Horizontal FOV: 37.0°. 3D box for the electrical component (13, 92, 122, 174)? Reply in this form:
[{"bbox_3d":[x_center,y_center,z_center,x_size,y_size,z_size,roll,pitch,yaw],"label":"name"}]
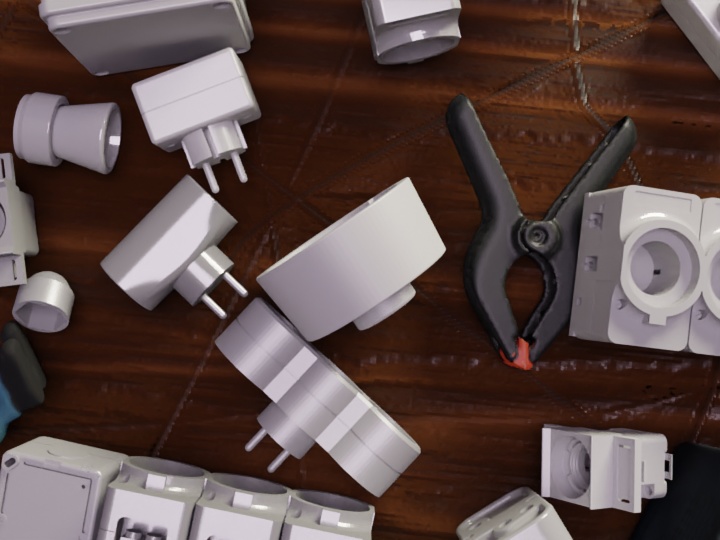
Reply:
[{"bbox_3d":[-0.181,-0.085,0.666,0.055,0.045,0.045,8,88,1],"label":"electrical component"}]

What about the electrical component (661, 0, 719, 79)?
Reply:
[{"bbox_3d":[0.236,-0.155,0.654,0.047,0.075,0.083,-37,88,-1],"label":"electrical component"}]

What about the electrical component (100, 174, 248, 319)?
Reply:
[{"bbox_3d":[-0.105,-0.005,0.664,0.079,0.043,0.077,44,88,1],"label":"electrical component"}]

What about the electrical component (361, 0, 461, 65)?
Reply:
[{"bbox_3d":[0.029,-0.159,0.647,0.050,0.089,0.055,-12,88,-1],"label":"electrical component"}]

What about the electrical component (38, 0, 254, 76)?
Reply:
[{"bbox_3d":[-0.124,-0.162,0.638,0.109,0.108,0.056,-9,86,0],"label":"electrical component"}]

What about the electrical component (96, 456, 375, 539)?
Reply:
[{"bbox_3d":[-0.071,0.157,0.634,0.150,0.089,0.061,11,88,0],"label":"electrical component"}]

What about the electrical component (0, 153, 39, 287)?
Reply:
[{"bbox_3d":[-0.264,-0.023,0.654,0.121,0.063,0.078,-7,88,0],"label":"electrical component"}]

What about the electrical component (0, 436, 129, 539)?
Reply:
[{"bbox_3d":[-0.182,0.155,0.650,0.062,0.061,0.096,11,93,7],"label":"electrical component"}]

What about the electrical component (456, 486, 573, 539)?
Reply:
[{"bbox_3d":[0.098,0.171,0.631,0.054,0.095,0.059,-31,88,-3],"label":"electrical component"}]

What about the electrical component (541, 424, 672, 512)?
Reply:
[{"bbox_3d":[0.148,0.116,0.645,0.064,0.081,0.042,1,89,-29],"label":"electrical component"}]

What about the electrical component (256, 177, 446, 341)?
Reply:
[{"bbox_3d":[0.000,0.000,0.635,0.108,0.108,0.060,-34,94,-1],"label":"electrical component"}]

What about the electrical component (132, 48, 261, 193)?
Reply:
[{"bbox_3d":[-0.093,-0.087,0.665,0.066,0.047,0.076,-21,89,1],"label":"electrical component"}]

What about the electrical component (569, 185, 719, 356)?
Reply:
[{"bbox_3d":[0.211,0.006,0.639,0.150,0.062,0.089,7,88,-13],"label":"electrical component"}]

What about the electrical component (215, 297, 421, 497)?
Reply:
[{"bbox_3d":[-0.037,0.089,0.656,0.138,0.052,0.073,43,89,1],"label":"electrical component"}]
